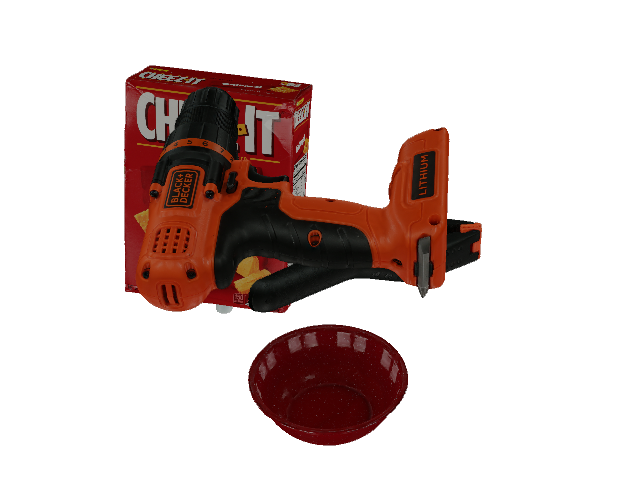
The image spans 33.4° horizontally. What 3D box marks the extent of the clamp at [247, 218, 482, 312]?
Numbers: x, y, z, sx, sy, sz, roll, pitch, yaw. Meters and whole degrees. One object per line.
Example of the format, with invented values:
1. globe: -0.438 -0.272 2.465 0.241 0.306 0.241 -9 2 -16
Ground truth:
1. clamp: 0.025 0.003 0.865 0.209 0.036 0.165 -7 25 -16

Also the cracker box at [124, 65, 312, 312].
1. cracker box: -0.099 -0.046 1.010 0.164 0.214 0.072 8 22 10

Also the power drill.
1. power drill: -0.013 -0.032 0.670 0.188 0.184 0.057 0 -42 7

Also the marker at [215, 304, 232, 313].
1. marker: -0.111 0.029 1.207 0.020 0.121 0.020 0 33 0

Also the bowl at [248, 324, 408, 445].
1. bowl: 0.009 0.157 1.089 0.162 0.055 0.162 -2 35 1
